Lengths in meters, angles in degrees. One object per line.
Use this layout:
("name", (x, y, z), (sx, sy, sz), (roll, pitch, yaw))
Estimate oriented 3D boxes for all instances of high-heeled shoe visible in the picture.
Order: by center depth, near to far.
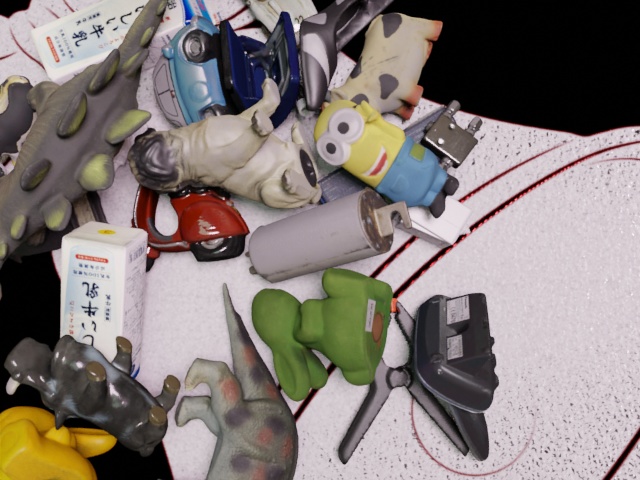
("high-heeled shoe", (0.051, -0.260, 0.665), (0.145, 0.086, 0.248), (1, 69, 4))

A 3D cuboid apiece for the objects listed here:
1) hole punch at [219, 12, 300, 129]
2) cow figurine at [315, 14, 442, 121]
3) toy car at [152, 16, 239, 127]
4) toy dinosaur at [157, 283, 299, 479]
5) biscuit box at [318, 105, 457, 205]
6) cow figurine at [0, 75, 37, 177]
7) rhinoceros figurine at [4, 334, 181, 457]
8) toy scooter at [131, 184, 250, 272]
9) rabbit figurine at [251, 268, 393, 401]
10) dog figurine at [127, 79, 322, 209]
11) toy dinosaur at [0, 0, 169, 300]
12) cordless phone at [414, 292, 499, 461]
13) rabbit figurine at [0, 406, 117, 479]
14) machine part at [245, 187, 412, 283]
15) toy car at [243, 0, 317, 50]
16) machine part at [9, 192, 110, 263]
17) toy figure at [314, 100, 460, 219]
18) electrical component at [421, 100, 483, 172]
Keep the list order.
("hole punch", (-0.068, -0.212, 0.685), (0.092, 0.115, 0.142), (-12, 72, 2))
("cow figurine", (0.072, -0.208, 0.708), (0.127, 0.085, 0.195), (19, 81, 4))
("toy car", (-0.162, -0.198, 0.702), (0.103, 0.109, 0.161), (-8, 97, 15))
("toy dinosaur", (-0.094, 0.268, 0.644), (0.192, 0.131, 0.404), (19, 79, -11))
("biscuit box", (0.089, -0.095, 0.708), (0.203, 0.059, 0.063), (-31, 86, -4))
("cow figurine", (-0.411, -0.129, 0.689), (0.068, 0.098, 0.167), (32, 84, -4))
("rhinoceros figurine", (-0.250, 0.165, 0.596), (0.190, 0.073, 0.112), (35, 114, -13))
("toy scooter", (-0.185, -0.032, 0.694), (0.184, 0.075, 0.135), (-9, 83, 3))
("rabbit figurine", (-0.006, 0.111, 0.669), (0.170, 0.121, 0.159), (3, 89, 26))
("dog figurine", (-0.112, -0.081, 0.647), (0.191, 0.121, 0.172), (-19, 116, 21))
("toy dinosaur", (-0.270, -0.131, 0.617), (0.105, 0.199, 0.471), (30, 75, -39))
("cordless phone", (0.185, 0.170, 0.671), (0.089, 0.147, 0.184), (-14, 120, 21))
("rabbit figurine", (-0.325, 0.249, 0.631), (0.162, 0.173, 0.122), (22, 89, -41))
("machine part", (-0.001, -0.002, 0.647), (0.243, 0.079, 0.079), (-18, 83, 35))
("toy car", (-0.078, -0.349, 0.736), (0.073, 0.056, 0.201), (-36, 86, -4))
("machine part", (-0.351, -0.018, 0.709), (0.139, 0.039, 0.084), (-24, 93, -5))
("toy figure", (0.074, -0.095, 0.637), (0.180, 0.089, 0.082), (29, 91, -7))
("electrical component", (0.159, -0.124, 0.670), (0.063, 0.021, 0.094), (36, 86, 2))
